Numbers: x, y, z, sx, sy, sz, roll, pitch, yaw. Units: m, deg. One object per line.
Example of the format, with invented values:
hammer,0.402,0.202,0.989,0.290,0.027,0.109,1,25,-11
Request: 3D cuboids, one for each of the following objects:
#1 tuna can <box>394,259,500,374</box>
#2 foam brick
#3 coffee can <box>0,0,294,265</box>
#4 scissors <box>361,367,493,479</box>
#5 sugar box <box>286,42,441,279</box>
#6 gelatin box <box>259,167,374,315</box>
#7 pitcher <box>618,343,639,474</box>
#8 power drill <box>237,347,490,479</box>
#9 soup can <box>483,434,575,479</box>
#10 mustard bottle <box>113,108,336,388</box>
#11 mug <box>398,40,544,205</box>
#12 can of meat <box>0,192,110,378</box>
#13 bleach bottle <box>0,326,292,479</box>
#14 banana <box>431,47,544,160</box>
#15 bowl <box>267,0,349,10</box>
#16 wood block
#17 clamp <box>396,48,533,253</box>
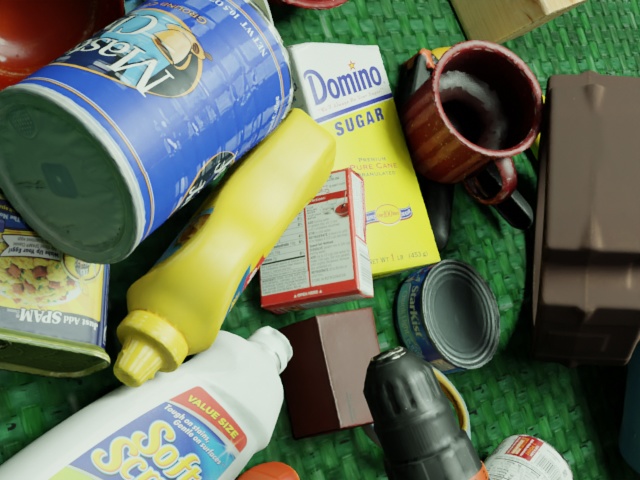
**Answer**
tuna can,0.098,0.060,0.821,0.086,0.034,0.086,15,65,-37
foam brick,0.009,0.090,0.721,0.052,0.051,0.078,-3,77,-40
coffee can,-0.094,-0.067,0.577,0.103,0.103,0.140,54,49,-12
scissors,0.090,0.165,0.730,0.096,0.016,0.202,-2,46,-27
sugar box,0.023,-0.058,0.791,0.093,0.048,0.176,-9,82,-42
gelatin box,-0.005,0.001,0.725,0.030,0.073,0.089,31,51,-61
pitcher,0.323,0.080,0.864,0.144,0.149,0.243,-43,135,-54
power drill,0.025,0.160,0.616,0.057,0.188,0.184,-21,91,-42
soup can,0.135,0.197,0.781,0.102,0.069,0.068,-36,99,-43
mustard bottle,-0.062,0.009,0.636,0.058,0.096,0.191,39,56,-7
mug,0.114,-0.081,0.809,0.093,0.082,0.117,-21,82,-26
can of meat,-0.166,0.025,0.590,0.101,0.058,0.084,16,63,-36
bleach bottle,-0.102,0.120,0.608,0.250,0.068,0.102,-41,103,-44
banana,0.171,-0.114,0.945,0.197,0.037,0.069,44,50,-21
bowl,-0.040,-0.236,0.793,0.161,0.055,0.162,16,65,-37
wood block,0.150,-0.286,0.953,0.090,0.091,0.206,-27,93,-43
clamp,0.116,-0.073,0.881,0.120,0.039,0.171,-1,76,-42
